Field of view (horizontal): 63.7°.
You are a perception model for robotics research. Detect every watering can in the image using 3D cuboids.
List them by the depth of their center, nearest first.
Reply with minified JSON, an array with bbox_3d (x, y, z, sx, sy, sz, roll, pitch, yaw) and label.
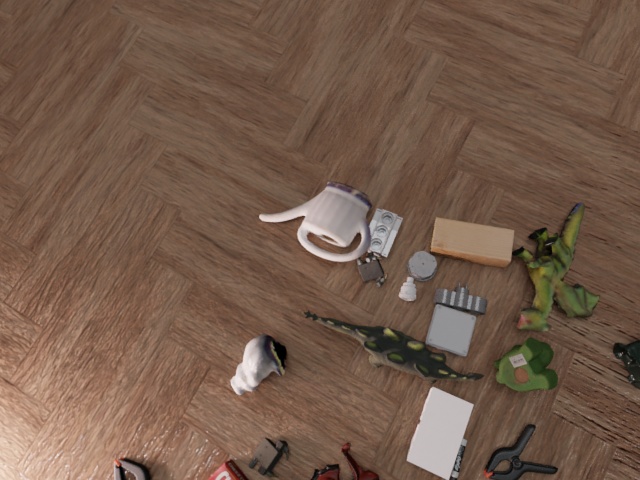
[{"bbox_3d":[0.005,-0.075,1.481,0.350,0.102,0.227,26,75,25],"label":"watering can"}]

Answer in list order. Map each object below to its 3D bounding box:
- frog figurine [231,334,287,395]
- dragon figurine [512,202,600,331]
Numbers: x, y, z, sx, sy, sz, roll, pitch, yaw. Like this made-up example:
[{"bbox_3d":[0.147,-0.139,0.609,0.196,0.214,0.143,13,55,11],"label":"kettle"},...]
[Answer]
[{"bbox_3d":[-0.177,0.330,1.371,0.159,0.120,0.140,-25,40,8],"label":"frog figurine"},{"bbox_3d":[0.649,0.091,1.367,0.415,0.121,0.242,-34,93,-22],"label":"dragon figurine"}]
